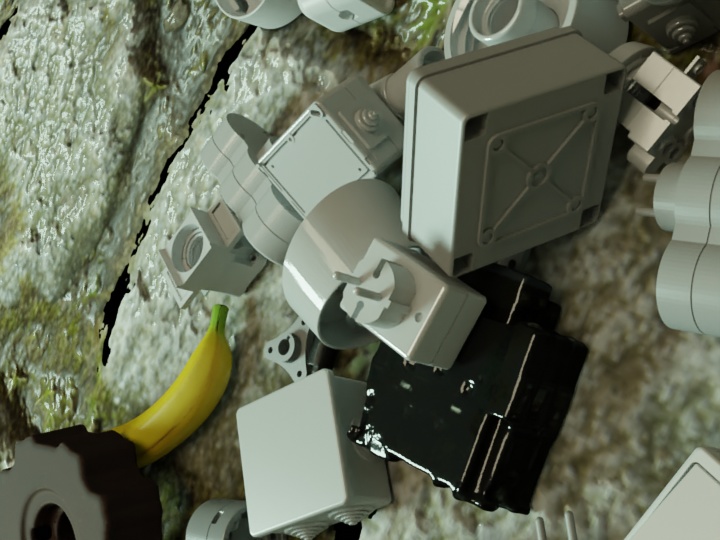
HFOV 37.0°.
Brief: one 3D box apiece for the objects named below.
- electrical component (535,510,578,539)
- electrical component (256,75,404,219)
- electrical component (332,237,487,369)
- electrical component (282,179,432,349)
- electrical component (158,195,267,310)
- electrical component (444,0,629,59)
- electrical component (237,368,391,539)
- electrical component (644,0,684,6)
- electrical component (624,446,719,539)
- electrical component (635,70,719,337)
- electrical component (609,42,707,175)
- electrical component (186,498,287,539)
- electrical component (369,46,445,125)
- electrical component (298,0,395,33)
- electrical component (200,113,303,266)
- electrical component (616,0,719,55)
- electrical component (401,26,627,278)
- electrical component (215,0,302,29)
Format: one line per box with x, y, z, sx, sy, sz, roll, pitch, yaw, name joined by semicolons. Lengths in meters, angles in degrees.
0.108;0.168;0.567;0.077;0.044;0.079;-23;63;37;electrical component
-0.011;-0.083;0.720;0.061;0.061;0.096;49;136;-3;electrical component
0.017;0.015;0.596;0.066;0.077;0.047;36;103;43;electrical component
0.000;0.000;0.683;0.099;0.099;0.064;-50;55;20;electrical component
-0.109;-0.011;0.810;0.081;0.064;0.042;-50;51;21;electrical component
0.100;-0.146;0.653;0.108;0.060;0.108;-19;62;40;electrical component
-0.030;0.122;0.707;0.100;0.048;0.099;-28;60;34;electrical component
0.142;-0.153;0.531;0.035;0.061;0.035;-4;84;41;electrical component
0.172;0.128;0.508;0.096;0.061;0.061;-57;48;15;electrical component
0.178;-0.037;0.558;0.074;0.052;0.138;10;84;44;electrical component
0.161;-0.095;0.597;0.066;0.048;0.055;-53;56;18;electrical component
-0.086;0.184;0.738;0.047;0.055;0.055;-3;76;46;electrical component
0.031;-0.119;0.728;0.065;0.044;0.044;-20;65;43;electrical component
-0.012;-0.228;0.792;0.059;0.054;0.095;-11;70;41;electrical component
-0.062;-0.073;0.793;0.073;0.052;0.138;-50;50;20;electrical component
0.177;-0.169;0.592;0.061;0.062;0.096;-25;61;36;electrical component
0.081;-0.065;0.590;0.056;0.109;0.108;48;149;41;electrical component
-0.073;-0.244;0.864;0.099;0.064;0.099;1;92;47;electrical component
